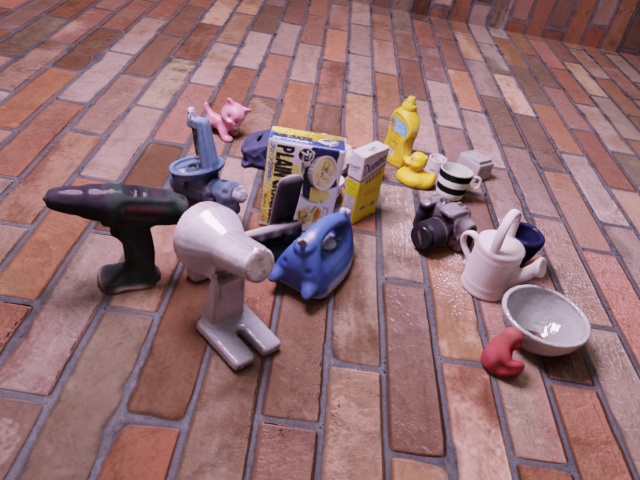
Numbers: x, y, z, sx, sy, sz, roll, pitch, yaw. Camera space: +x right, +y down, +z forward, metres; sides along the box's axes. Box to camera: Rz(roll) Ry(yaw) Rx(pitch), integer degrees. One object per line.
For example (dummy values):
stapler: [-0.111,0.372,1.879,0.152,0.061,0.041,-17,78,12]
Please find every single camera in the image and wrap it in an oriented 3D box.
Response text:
camera: [0.263,-0.038,1.294,0.137,0.101,0.142,-18,46,-34]

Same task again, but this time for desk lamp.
desk lamp: [-0.147,0.065,0.949,0.118,0.213,0.202,-24,49,-38]

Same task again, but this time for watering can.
watering can: [0.370,0.025,1.161,0.172,0.194,0.101,19,37,9]

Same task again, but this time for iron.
iron: [0.010,0.004,1.134,0.118,0.141,0.259,26,39,19]

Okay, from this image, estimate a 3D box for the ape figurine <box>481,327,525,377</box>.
ape figurine: [0.330,0.193,1.014,0.076,0.092,0.078,9,37,-4]

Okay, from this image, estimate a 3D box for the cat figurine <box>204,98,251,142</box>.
cat figurine: [-0.252,-0.330,1.521,0.127,0.118,0.067,17,37,7]

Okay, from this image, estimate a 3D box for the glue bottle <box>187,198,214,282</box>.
glue bottle: [-0.207,-0.004,1.058,0.037,0.173,0.078,34,42,27]

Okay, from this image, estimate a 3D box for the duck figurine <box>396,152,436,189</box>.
duck figurine: [0.258,-0.188,1.501,0.104,0.086,0.078,21,38,13]

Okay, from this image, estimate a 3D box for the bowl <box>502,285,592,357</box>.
bowl: [0.419,0.165,1.090,0.167,0.075,0.167,8,37,-6]

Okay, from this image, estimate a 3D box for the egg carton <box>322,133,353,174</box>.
egg carton: [0.017,-0.221,1.492,0.150,0.069,0.107,30,40,23]

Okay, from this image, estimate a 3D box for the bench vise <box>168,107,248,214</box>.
bench vise: [-0.229,-0.162,1.221,0.207,0.220,0.122,20,37,11]

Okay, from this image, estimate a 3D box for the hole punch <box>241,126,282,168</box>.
hole punch: [-0.146,-0.241,1.455,0.101,0.091,0.108,11,37,-1]

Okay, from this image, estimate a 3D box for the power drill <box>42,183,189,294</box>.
power drill: [-0.344,-0.009,0.996,0.230,0.208,0.075,-9,41,-26]

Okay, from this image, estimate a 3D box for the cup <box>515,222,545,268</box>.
cup: [0.431,0.026,1.261,0.091,0.095,0.118,27,39,19]

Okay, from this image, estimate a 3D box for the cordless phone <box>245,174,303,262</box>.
cordless phone: [-0.103,-0.047,1.133,0.148,0.185,0.094,-19,46,-34]
